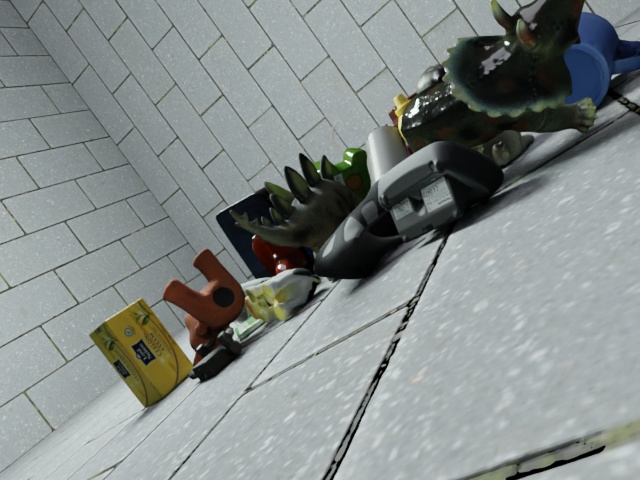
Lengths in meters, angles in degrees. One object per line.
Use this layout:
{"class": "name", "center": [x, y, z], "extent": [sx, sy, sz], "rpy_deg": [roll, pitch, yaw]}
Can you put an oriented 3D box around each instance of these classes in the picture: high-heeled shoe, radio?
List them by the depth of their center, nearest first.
{"class": "high-heeled shoe", "center": [0.060, -0.022, 0.779], "extent": [0.145, 0.086, 0.249], "rpy_deg": [-20, 21, 8]}
{"class": "radio", "center": [-0.111, 0.005, 1.179], "extent": [0.131, 0.229, 0.073], "rpy_deg": [-32, 7, 22]}

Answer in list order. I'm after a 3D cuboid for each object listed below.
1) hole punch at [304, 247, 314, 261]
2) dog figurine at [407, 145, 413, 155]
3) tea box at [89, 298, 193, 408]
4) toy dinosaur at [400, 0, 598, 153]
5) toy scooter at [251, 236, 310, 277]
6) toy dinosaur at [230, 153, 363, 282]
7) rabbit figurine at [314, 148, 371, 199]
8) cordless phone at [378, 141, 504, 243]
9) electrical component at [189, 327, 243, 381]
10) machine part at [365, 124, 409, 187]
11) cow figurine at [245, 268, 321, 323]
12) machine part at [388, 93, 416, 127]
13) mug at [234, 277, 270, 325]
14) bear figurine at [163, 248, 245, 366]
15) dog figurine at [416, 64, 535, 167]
{"class": "hole punch", "center": [-0.002, -0.003, 1.078], "extent": [0.116, 0.142, 0.092], "rpy_deg": [-15, 22, 48]}
{"class": "dog figurine", "center": [0.183, -0.126, 1.147], "extent": [0.109, 0.191, 0.219], "rpy_deg": [-18, -23, 13]}
{"class": "tea box", "center": [-0.321, 0.204, 0.979], "extent": [0.068, 0.169, 0.098], "rpy_deg": [-34, 5, 31]}
{"class": "toy dinosaur", "center": [0.174, -0.159, 0.657], "extent": [0.192, 0.131, 0.405], "rpy_deg": [-3, -10, -26]}
{"class": "toy scooter", "center": [-0.079, 0.029, 1.023], "extent": [0.075, 0.135, 0.184], "rpy_deg": [-37, 4, 1]}
{"class": "toy dinosaur", "center": [-0.001, -0.037, 0.864], "extent": [0.105, 0.198, 0.471], "rpy_deg": [-38, 0, 19]}
{"class": "rabbit figurine", "center": [0.044, -0.121, 1.166], "extent": [0.121, 0.159, 0.170], "rpy_deg": [-35, 21, -13]}
{"class": "cordless phone", "center": [0.178, -0.076, 0.663], "extent": [0.184, 0.088, 0.146], "rpy_deg": [-21, -6, -32]}
{"class": "electrical component", "center": [-0.161, 0.173, 0.824], "extent": [0.078, 0.045, 0.102], "rpy_deg": [-36, 2, -36]}
{"class": "machine part", "center": [0.130, -0.125, 0.982], "extent": [0.079, 0.079, 0.243], "rpy_deg": [-34, 45, 33]}
{"class": "cow figurine", "center": [-0.067, 0.087, 0.893], "extent": [0.098, 0.068, 0.167], "rpy_deg": [-31, 3, -28]}
{"class": "machine part", "center": [0.282, -0.272, 1.309], "extent": [0.201, 0.201, 0.087], "rpy_deg": [-37, 5, -23]}
{"class": "mug", "center": [-0.131, 0.115, 1.114], "extent": [0.107, 0.081, 0.109], "rpy_deg": [-29, -7, -43]}
{"class": "bear figurine", "center": [-0.201, 0.127, 0.936], "extent": [0.120, 0.132, 0.195], "rpy_deg": [-51, -2, -37]}
{"class": "dog figurine", "center": [0.223, -0.193, 0.836], "extent": [0.121, 0.190, 0.172], "rpy_deg": [-36, 4, -4]}
